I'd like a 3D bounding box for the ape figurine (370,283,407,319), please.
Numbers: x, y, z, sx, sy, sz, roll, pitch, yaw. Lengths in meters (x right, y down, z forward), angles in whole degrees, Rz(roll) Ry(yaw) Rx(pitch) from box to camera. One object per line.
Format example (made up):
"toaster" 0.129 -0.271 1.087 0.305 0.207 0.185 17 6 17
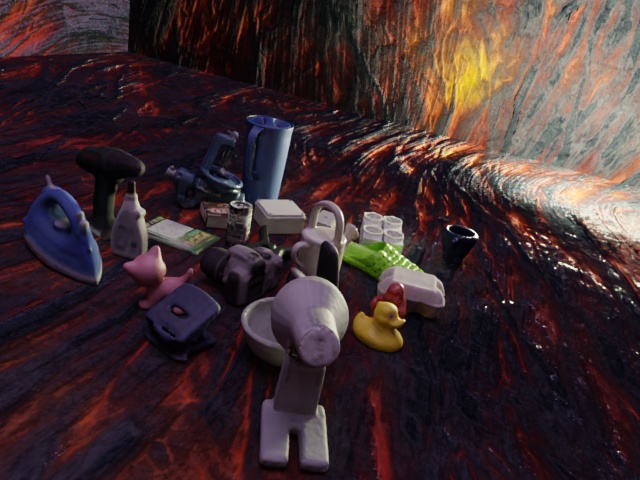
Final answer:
"ape figurine" 0.147 0.129 1.174 0.076 0.092 0.077 -11 32 -40

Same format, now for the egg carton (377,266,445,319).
"egg carton" 0.200 0.113 1.259 0.150 0.069 0.107 14 24 5

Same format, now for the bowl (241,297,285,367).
"bowl" -0.060 0.173 1.004 0.167 0.075 0.167 10 24 -4

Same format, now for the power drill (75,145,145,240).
"power drill" -0.469 -0.112 1.284 0.228 0.208 0.076 27 29 32

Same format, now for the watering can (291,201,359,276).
"watering can" 0.010 0.004 1.262 0.100 0.194 0.173 21 26 20

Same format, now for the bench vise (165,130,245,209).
"bench vise" -0.292 -0.184 1.509 0.208 0.220 0.121 -3 28 -29

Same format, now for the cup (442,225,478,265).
"cup" 0.354 0.022 1.499 0.091 0.095 0.118 21 26 20

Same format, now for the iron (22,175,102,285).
"iron" -0.508 -0.027 1.161 0.119 0.141 0.257 -14 34 -44

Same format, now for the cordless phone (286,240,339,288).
"cordless phone" -0.005 0.072 1.115 0.094 0.185 0.147 -4 28 -30

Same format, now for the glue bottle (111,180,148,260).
"glue bottle" -0.400 -0.044 1.209 0.078 0.173 0.037 15 24 9

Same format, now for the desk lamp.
"desk lamp" -0.019 0.182 0.831 0.118 0.213 0.203 8 24 -8

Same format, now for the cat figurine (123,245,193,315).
"cat figurine" -0.299 0.070 1.071 0.128 0.118 0.067 8 24 -8

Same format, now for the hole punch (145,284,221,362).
"hole punch" -0.235 0.138 0.981 0.108 0.091 0.101 27 28 31

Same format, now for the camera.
"camera" -0.168 0.052 1.190 0.136 0.101 0.143 23 27 25

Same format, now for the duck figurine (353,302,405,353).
"duck figurine" 0.117 0.158 1.104 0.104 0.086 0.078 22 26 23
